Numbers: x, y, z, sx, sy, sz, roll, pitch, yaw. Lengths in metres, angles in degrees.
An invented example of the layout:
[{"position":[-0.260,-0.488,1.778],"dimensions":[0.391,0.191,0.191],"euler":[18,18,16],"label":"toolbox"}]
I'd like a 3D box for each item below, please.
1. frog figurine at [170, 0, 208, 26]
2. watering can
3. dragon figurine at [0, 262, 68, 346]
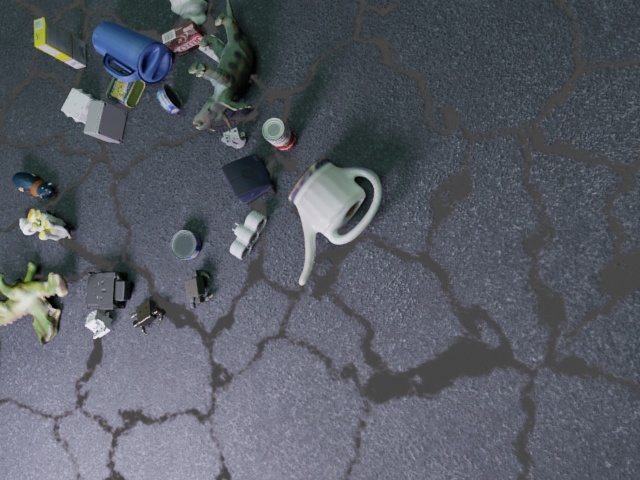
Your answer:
[{"position":[-0.399,-0.747,1.597],"dimensions":[0.137,0.124,0.158],"euler":[-43,109,0],"label":"frog figurine"},{"position":[0.004,-0.068,1.356],"dimensions":[0.226,0.103,0.346],"euler":[44,96,19],"label":"watering can"},{"position":[-0.927,0.230,1.612],"dimensions":[0.244,0.123,0.406],"euler":[44,105,9],"label":"dragon figurine"}]
